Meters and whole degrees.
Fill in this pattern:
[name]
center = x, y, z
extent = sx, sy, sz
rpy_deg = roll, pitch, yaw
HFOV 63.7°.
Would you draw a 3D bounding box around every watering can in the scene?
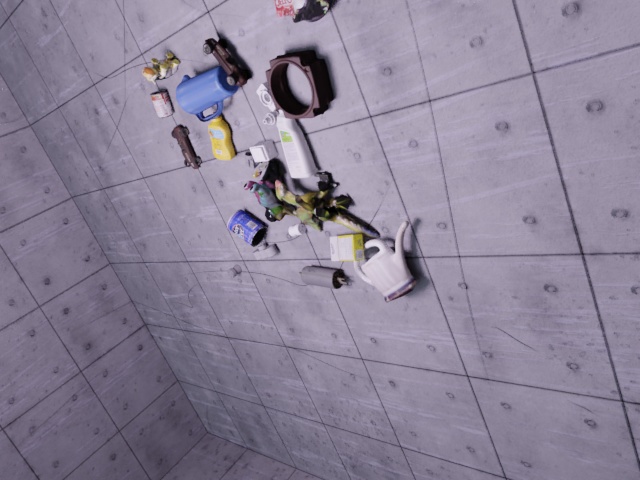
[watering can]
center = 0.243, 0.084, 1.745
extent = 0.225, 0.105, 0.341
rpy_deg = 52, 141, 3

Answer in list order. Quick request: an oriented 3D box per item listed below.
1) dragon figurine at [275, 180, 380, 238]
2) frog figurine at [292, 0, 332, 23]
[dragon figurine]
center = 0.006, -0.094, 1.867
extent = 0.409, 0.124, 0.240
rpy_deg = 36, 160, -4
[frog figurine]
center = -0.034, -0.702, 1.454
extent = 0.134, 0.123, 0.163
rpy_deg = 116, 146, -56
